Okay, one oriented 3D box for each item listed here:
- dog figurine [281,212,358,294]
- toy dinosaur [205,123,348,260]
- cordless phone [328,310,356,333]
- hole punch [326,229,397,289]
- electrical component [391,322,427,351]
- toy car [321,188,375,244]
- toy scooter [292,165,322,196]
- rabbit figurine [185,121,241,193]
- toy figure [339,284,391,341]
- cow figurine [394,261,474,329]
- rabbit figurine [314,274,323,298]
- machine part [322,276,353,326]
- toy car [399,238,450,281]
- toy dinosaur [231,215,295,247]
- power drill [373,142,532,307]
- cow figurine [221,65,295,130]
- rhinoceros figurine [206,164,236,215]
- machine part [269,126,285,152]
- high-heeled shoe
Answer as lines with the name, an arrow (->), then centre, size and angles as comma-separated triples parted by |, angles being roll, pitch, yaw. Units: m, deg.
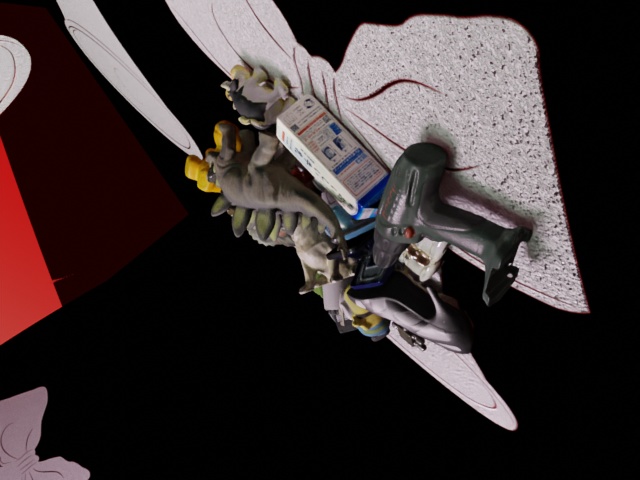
dog figurine -> 0.000, -0.004, 1.086 | 0.172, 0.121, 0.190 | -6, -104, -70
toy dinosaur -> -0.098, -0.098, 0.986 | 0.105, 0.198, 0.472 | 5, -167, -41
cordless phone -> 0.113, 0.169, 1.415 | 0.184, 0.147, 0.088 | -20, -88, -69
hole punch -> 0.092, 0.026, 0.980 | 0.092, 0.116, 0.142 | 54, 153, -5
electrical component -> 0.185, 0.195, 1.129 | 0.094, 0.021, 0.063 | 40, 165, 35
toy car -> 0.049, -0.059, 0.968 | 0.162, 0.109, 0.102 | -140, 27, -82
toy scooter -> -0.021, -0.097, 1.116 | 0.183, 0.075, 0.135 | 55, 165, -9
rabbit figurine -> -0.232, -0.206, 1.332 | 0.162, 0.173, 0.122 | 6, -159, -35
toy figure -> 0.102, 0.146, 1.126 | 0.082, 0.089, 0.180 | 45, 177, 43
cow figurine -> 0.189, 0.117, 1.029 | 0.195, 0.085, 0.127 | 27, 153, 49
rabbit figurine -> 0.020, 0.034, 1.302 | 0.159, 0.121, 0.170 | -152, 50, -67
machine part -> 0.040, 0.068, 1.193 | 0.079, 0.079, 0.243 | 155, 111, -76
toy car -> 0.167, 0.007, 0.855 | 0.074, 0.056, 0.201 | 44, 166, 18
toy dinosaur -> -0.096, -0.042, 1.421 | 0.192, 0.131, 0.405 | 43, 168, -37
power drill -> 0.164, -0.003, 0.718 | 0.207, 0.086, 0.231 | 40, 144, 33
cow figurine -> -0.124, -0.251, 0.957 | 0.168, 0.098, 0.068 | 37, 168, 39
rhinoceros figurine -> -0.191, -0.115, 1.270 | 0.190, 0.073, 0.112 | 40, -153, -54
machine part -> -0.108, -0.234, 1.083 | 0.139, 0.039, 0.084 | 45, 174, 6
high-heeled shoe -> 0.160, 0.136, 0.967 | 0.249, 0.086, 0.145 | -5, 122, 55
